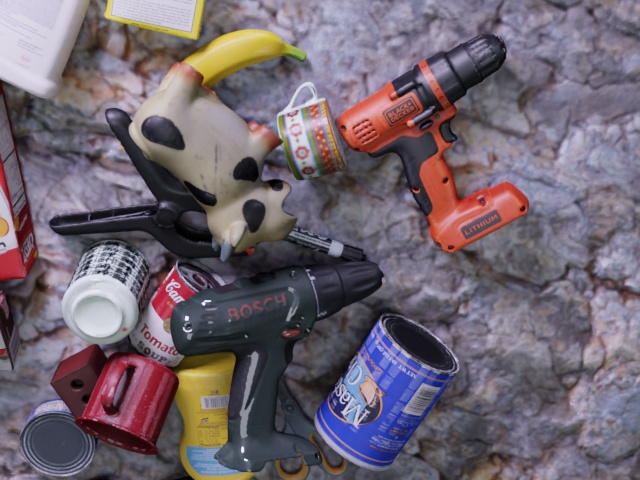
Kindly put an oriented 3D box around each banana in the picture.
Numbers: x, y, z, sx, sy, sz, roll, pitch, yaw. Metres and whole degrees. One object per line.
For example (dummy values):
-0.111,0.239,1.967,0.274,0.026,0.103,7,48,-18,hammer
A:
-0.112,-0.155,1.063,0.198,0.037,0.069,-31,109,11,banana

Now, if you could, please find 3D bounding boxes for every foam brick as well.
-0.252,0.165,1.183,0.053,0.051,0.078,-28,110,10,foam brick

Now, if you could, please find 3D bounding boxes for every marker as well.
-0.007,0.001,1.139,0.121,0.020,0.020,19,111,-8,marker

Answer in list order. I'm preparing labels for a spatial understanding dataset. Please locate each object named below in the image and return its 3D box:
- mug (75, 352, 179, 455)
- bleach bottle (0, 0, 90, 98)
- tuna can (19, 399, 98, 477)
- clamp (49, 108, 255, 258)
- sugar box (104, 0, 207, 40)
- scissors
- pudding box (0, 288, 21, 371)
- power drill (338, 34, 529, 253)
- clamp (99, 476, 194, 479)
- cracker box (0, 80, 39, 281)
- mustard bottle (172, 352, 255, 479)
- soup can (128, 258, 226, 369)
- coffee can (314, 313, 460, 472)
-0.200,0.165,1.112,0.093,0.081,0.117,12,154,16,mug
-0.245,-0.267,1.003,0.102,0.068,0.251,26,107,-12,bleach bottle
-0.296,0.225,1.216,0.086,0.034,0.086,0,112,-1,tuna can
-0.167,-0.028,1.107,0.209,0.036,0.165,30,122,-21,clamp
-0.143,-0.286,1.006,0.093,0.048,0.176,12,108,-6,sugar box
-0.046,0.206,1.223,0.096,0.016,0.201,-35,108,13,scissors
-0.375,0.095,1.136,0.090,0.039,0.113,3,139,-1,pudding box
0.137,-0.095,1.083,0.184,0.057,0.187,-29,107,14,power drill
-0.218,0.312,1.251,0.171,0.039,0.120,15,109,-7,clamp
-0.389,-0.063,1.078,0.164,0.072,0.214,-5,113,3,cracker box
-0.111,0.222,1.205,0.096,0.058,0.192,-4,112,-2,mustard bottle
-0.152,0.079,1.142,0.068,0.068,0.102,33,109,-14,soup can
0.072,0.165,1.162,0.102,0.103,0.140,28,109,-12,coffee can
